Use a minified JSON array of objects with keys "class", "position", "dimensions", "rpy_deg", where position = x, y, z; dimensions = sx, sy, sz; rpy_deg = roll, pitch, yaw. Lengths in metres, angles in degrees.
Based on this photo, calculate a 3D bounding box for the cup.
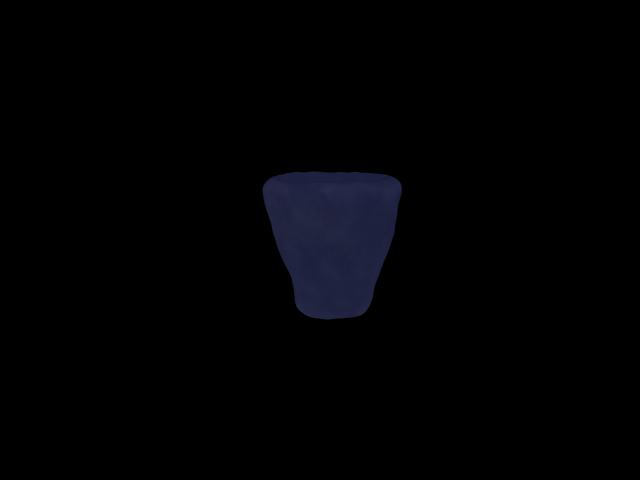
[{"class":"cup","position":[0.004,0.001,0.400],"dimensions":[0.092,0.095,0.117],"rpy_deg":[-4,12,-19]}]
